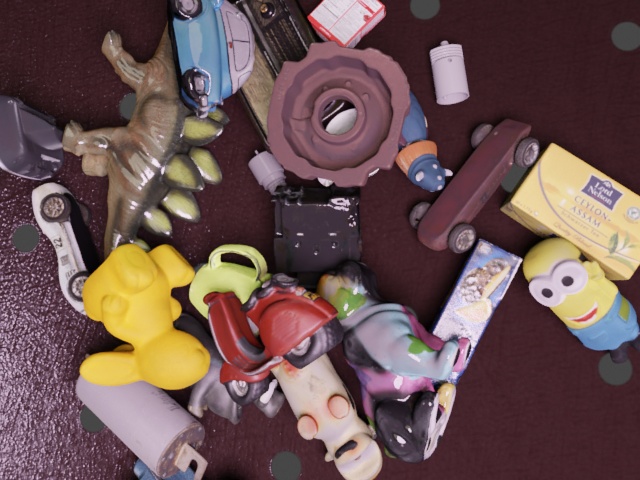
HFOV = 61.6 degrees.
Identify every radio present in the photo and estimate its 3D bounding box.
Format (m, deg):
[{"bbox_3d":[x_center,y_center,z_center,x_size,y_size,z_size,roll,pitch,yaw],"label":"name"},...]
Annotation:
[{"bbox_3d":[-0.056,-0.238,0.733,0.131,0.073,0.229,-29,85,13],"label":"radio"}]

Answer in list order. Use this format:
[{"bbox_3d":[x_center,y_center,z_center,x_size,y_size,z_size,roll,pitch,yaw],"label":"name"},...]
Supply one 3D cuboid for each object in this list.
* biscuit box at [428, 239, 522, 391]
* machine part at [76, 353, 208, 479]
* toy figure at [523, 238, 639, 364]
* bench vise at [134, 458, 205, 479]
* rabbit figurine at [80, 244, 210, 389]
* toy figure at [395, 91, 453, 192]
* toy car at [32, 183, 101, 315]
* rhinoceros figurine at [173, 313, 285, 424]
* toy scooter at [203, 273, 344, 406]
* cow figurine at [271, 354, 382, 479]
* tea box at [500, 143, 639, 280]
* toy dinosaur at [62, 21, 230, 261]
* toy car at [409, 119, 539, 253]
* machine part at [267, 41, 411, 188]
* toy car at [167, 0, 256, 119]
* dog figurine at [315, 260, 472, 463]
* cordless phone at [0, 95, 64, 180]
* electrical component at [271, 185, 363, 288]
[{"bbox_3d":[0.182,0.101,0.691,0.059,0.063,0.202,27,87,10],"label":"biscuit box"},{"bbox_3d":[-0.231,0.218,0.686,0.243,0.079,0.079,29,87,28],"label":"machine part"},{"bbox_3d":[0.323,0.074,0.663,0.180,0.089,0.082,39,100,-15],"label":"toy figure"},{"bbox_3d":[-0.188,0.384,0.658,0.224,0.128,0.240,39,71,15],"label":"bench vise"},{"bbox_3d":[-0.209,0.108,0.639,0.162,0.122,0.173,-40,82,4],"label":"rabbit figurine"},{"bbox_3d":[0.126,-0.129,0.716,0.064,0.057,0.154,-16,73,-1],"label":"toy figure"},{"bbox_3d":[-0.339,0.016,0.744,0.056,0.073,0.201,-23,82,-1],"label":"toy car"},{"bbox_3d":[-0.135,0.175,0.714,0.190,0.073,0.112,35,78,10],"label":"rhinoceros figurine"},{"bbox_3d":[-0.067,0.096,0.606,0.184,0.075,0.135,-38,79,28],"label":"toy scooter"},{"bbox_3d":[0.009,0.213,0.678,0.085,0.127,0.195,-35,68,0],"label":"cow figurine"},{"bbox_3d":[0.334,-0.034,0.688,0.170,0.068,0.098,33,89,9],"label":"tea box"},{"bbox_3d":[-0.237,-0.114,0.736,0.199,0.105,0.471,17,90,3],"label":"toy dinosaur"},{"bbox_3d":[0.202,-0.070,0.701,0.202,0.053,0.089,-52,39,-3],"label":"toy car"},{"bbox_3d":[0.023,-0.148,0.651,0.179,0.056,0.179,0,91,10],"label":"machine part"},{"bbox_3d":[-0.131,-0.238,0.664,0.103,0.109,0.161,-11,92,-16],"label":"toy car"},{"bbox_3d":[0.056,0.132,0.635,0.219,0.108,0.191,20,98,29],"label":"dog figurine"},{"bbox_3d":[-0.423,-0.094,0.728,0.089,0.146,0.184,33,88,-4],"label":"cordless phone"},{"bbox_3d":[-0.001,-0.002,0.698,0.115,0.058,0.134,0,115,8],"label":"electrical component"}]
